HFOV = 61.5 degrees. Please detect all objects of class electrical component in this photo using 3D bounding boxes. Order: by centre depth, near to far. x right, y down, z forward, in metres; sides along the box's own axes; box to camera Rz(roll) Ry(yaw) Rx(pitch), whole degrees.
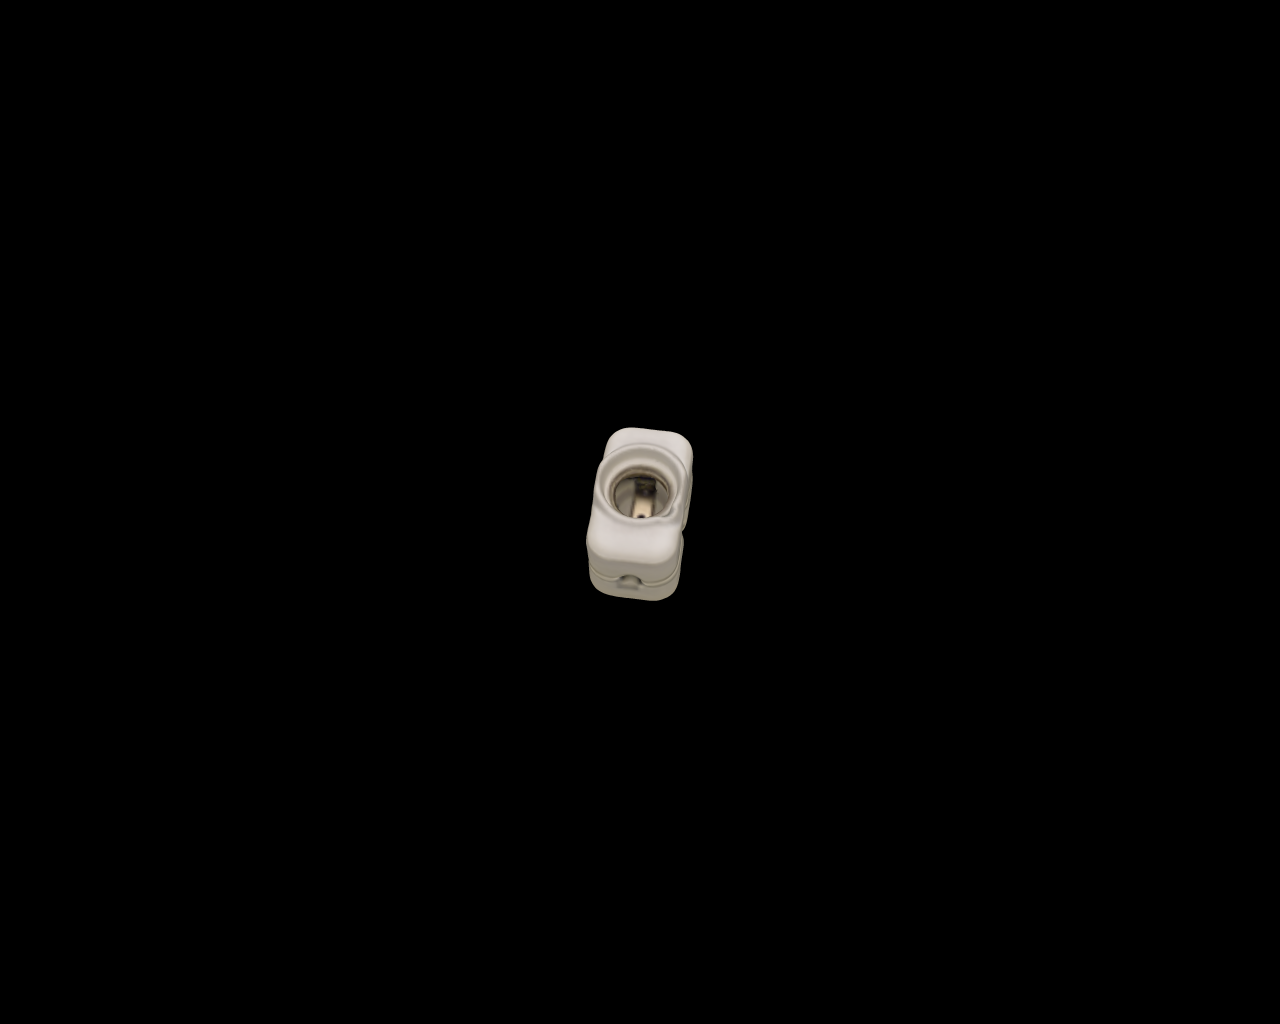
[{"bbox_3d":[0.001,-0.003,0.650,0.054,0.095,0.059,7,-32,5],"label":"electrical component"}]
